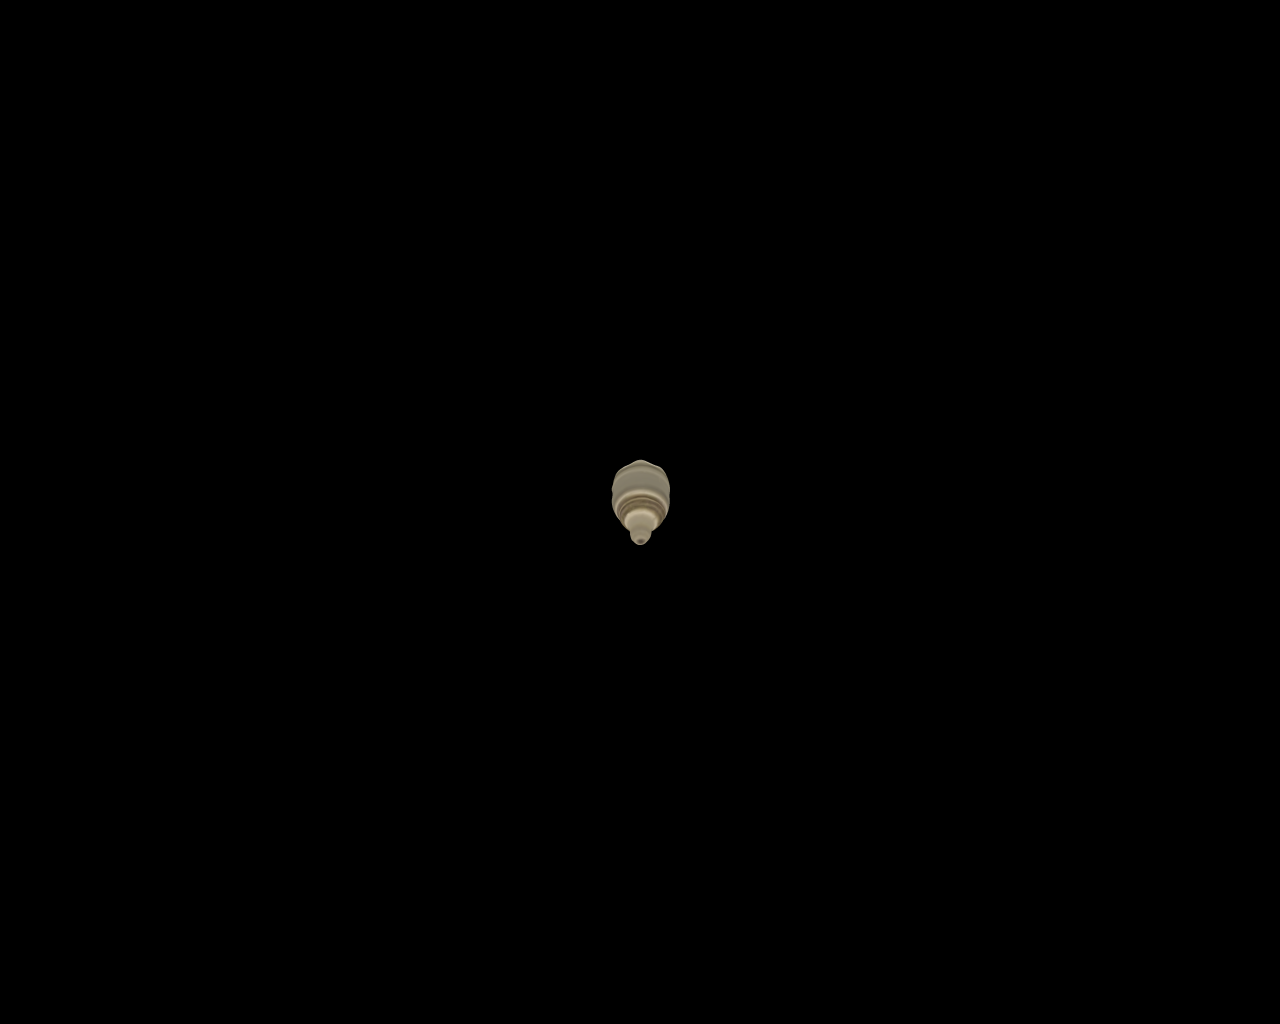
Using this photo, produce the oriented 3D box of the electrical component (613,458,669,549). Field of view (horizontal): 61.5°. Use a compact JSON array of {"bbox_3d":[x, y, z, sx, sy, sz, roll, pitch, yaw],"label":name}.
[{"bbox_3d":[0.001,-0.003,0.650,0.035,0.035,0.061,0,41,0],"label":"electrical component"}]
